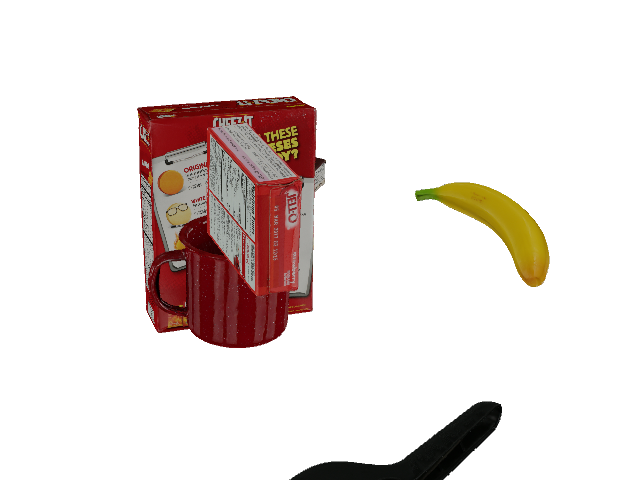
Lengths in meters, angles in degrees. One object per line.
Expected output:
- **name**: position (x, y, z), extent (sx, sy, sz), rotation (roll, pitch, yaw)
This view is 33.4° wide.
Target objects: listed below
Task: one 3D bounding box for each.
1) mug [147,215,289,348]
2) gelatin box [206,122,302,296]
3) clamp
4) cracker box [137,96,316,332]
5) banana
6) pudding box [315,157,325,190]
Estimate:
- **mug**: position (-0.077, 0.033, 0.838), extent (0.117, 0.081, 0.093), rotation (-4, 25, -15)
- **gelatin box**: position (-0.040, -0.020, 0.633), extent (0.030, 0.073, 0.089), rotation (-11, 31, -23)
- **clamp**: position (0.048, 0.164, 0.676), extent (0.210, 0.036, 0.164), rotation (-5, 28, -3)
- **cracker box**: position (-0.091, -0.027, 1.048), extent (0.164, 0.214, 0.072), rotation (-7, 21, -20)
- **banana**: position (0.178, -0.014, 1.075), extent (0.069, 0.037, 0.198), rotation (-33, 39, -13)
- **pudding box**: position (-0.056, -0.073, 1.316), extent (0.090, 0.039, 0.113), rotation (13, 33, 23)
